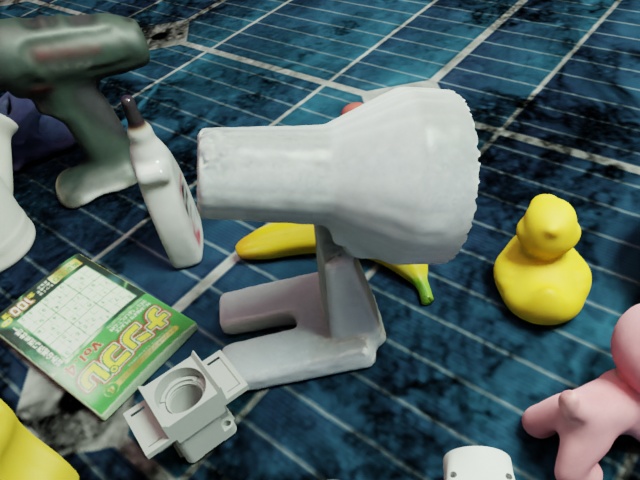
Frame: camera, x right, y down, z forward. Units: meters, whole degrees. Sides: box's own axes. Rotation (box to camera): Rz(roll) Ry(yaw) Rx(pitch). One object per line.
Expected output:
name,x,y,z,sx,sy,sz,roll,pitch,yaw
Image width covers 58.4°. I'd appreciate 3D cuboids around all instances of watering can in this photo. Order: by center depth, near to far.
watering can,-0.374,-0.064,0.569,0.101,0.194,0.173,-4,44,8

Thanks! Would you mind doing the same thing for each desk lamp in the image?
desk lamp,0.004,0.001,0.414,0.203,0.214,0.117,-13,44,-2

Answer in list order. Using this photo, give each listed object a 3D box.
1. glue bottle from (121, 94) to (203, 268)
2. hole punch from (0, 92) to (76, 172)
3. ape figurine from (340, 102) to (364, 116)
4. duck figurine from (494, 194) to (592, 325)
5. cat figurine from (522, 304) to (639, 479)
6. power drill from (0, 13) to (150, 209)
glue bottle,-0.149,-0.056,0.532,0.037,0.173,0.078,-16,44,-5
hole punch,-0.385,-0.158,0.742,0.101,0.091,0.108,-25,46,-14
ape figurine,0.043,-0.104,0.602,0.078,0.092,0.076,-9,44,2
duck figurine,0.183,0.009,0.464,0.077,0.086,0.104,3,46,14
cat figurine,0.197,0.086,0.359,0.128,0.118,0.067,-22,45,-12
power drill,-0.284,-0.142,0.621,0.230,0.209,0.075,-27,46,-16
